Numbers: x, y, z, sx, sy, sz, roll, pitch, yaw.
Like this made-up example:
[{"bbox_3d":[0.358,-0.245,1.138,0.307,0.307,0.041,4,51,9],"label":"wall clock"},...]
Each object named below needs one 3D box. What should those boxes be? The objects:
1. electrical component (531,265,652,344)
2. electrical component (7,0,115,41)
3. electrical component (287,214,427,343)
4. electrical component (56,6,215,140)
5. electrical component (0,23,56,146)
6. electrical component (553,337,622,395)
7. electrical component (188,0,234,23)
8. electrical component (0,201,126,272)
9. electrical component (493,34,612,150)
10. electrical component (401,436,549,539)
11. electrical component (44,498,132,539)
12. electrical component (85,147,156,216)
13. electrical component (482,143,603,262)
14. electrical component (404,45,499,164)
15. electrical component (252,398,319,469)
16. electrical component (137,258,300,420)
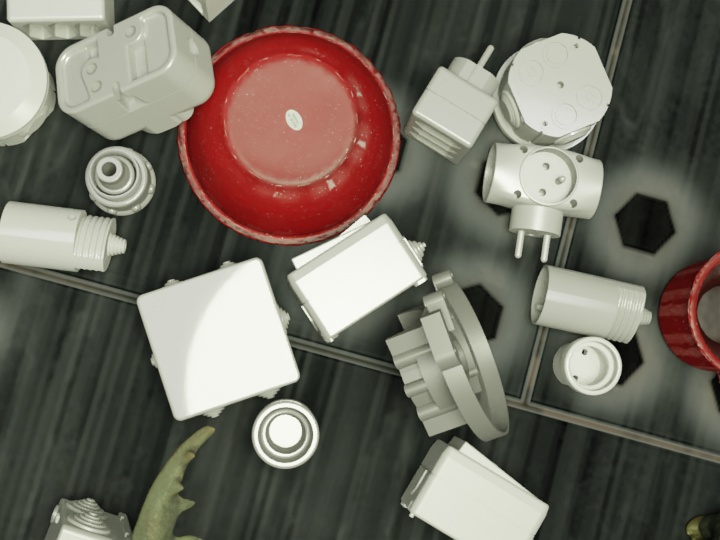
[{"bbox_3d":[0.167,0.026,0.763,0.081,0.043,0.043,12,85,-3],"label":"electrical component"},{"bbox_3d":[-0.209,-0.205,0.753,0.066,0.047,0.076,-2,86,-4],"label":"electrical component"},{"bbox_3d":[0.000,0.000,0.745,0.096,0.061,0.061,-33,89,-6],"label":"electrical component"},{"bbox_3d":[-0.150,-0.130,0.733,0.095,0.059,0.053,-19,66,19],"label":"electrical component"},{"bbox_3d":[-0.253,-0.126,0.742,0.080,0.051,0.080,0,86,-4],"label":"electrical component"},{"bbox_3d":[0.158,0.067,0.758,0.040,0.046,0.040,0,86,-4],"label":"electrical component"},{"bbox_3d":[-0.093,-0.236,0.711,0.089,0.150,0.061,-43,91,-6],"label":"electrical component"},{"bbox_3d":[-0.203,-0.021,0.742,0.081,0.043,0.043,7,85,-3],"label":"electrical component"},{"bbox_3d":[0.137,-0.126,0.769,0.080,0.051,0.080,0,86,-4],"label":"electrical component"},{"bbox_3d":[0.085,0.161,0.739,0.096,0.061,0.061,31,84,-1],"label":"electrical component"},{"bbox_3d":[-0.188,0.202,0.699,0.048,0.100,0.099,22,84,-15],"label":"electrical component"},{"bbox_3d":[-0.167,-0.064,0.738,0.048,0.062,0.048,0,86,-4],"label":"electrical component"},{"bbox_3d":[0.127,-0.046,0.766,0.077,0.044,0.079,9,85,-3],"label":"electrical component"},{"bbox_3d":[0.072,-0.123,0.757,0.047,0.065,0.076,31,84,0],"label":"electrical component"},{"bbox_3d":[-0.051,0.111,0.736,0.045,0.055,0.045,0,86,-4],"label":"electrical component"},{"bbox_3d":[-0.096,0.047,0.741,0.100,0.048,0.099,-18,87,-5],"label":"electrical component"}]
